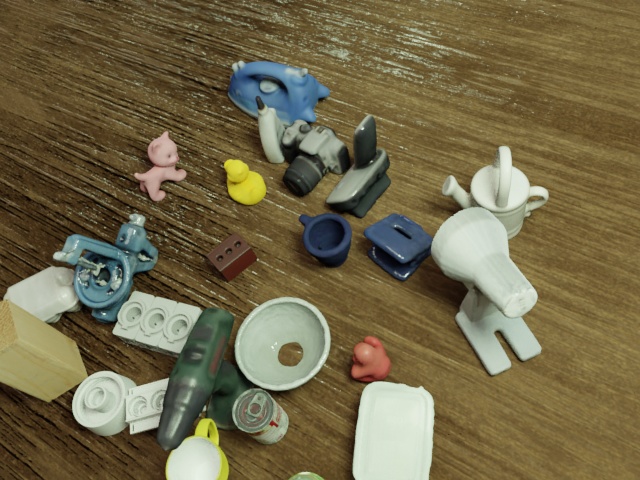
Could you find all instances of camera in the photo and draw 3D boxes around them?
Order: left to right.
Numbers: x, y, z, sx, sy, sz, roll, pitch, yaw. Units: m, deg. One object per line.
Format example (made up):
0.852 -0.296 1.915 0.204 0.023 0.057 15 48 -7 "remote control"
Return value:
-0.030 -0.171 1.186 0.142 0.101 0.137 29 70 25 "camera"

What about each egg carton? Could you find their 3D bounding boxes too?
-0.553 0.120 1.145 0.150 0.069 0.107 -28 59 -5 "egg carton"

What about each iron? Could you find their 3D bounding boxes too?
-0.117 -0.348 1.284 0.257 0.142 0.119 16 65 20 "iron"

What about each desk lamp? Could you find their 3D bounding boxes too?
0.271 0.078 0.911 0.118 0.214 0.203 -26 58 -3 "desk lamp"

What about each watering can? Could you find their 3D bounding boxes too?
0.308 -0.083 1.009 0.173 0.194 0.101 -17 58 2 "watering can"

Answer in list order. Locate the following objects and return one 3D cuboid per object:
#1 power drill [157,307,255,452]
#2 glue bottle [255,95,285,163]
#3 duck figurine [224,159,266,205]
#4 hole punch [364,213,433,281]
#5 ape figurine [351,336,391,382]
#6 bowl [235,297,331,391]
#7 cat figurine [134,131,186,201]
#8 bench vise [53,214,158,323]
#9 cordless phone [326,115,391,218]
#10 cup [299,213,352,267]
-0.175 0.236 0.917 0.075 0.209 0.229 2 61 14 "power drill"
-0.106 -0.240 1.200 0.037 0.173 0.078 3 61 14 "glue bottle"
-0.163 -0.128 1.198 0.077 0.086 0.104 -40 60 -12 "duck figurine"
0.145 0.000 1.055 0.108 0.091 0.101 37 74 28 "hole punch"
0.079 0.197 0.954 0.078 0.092 0.076 -44 61 -14 "ape figurine"
-0.058 0.189 0.998 0.167 0.075 0.167 -5 59 9 "bowl"
-0.350 -0.167 1.241 0.067 0.118 0.128 31 71 26 "cat figurine"
-0.411 0.028 1.080 0.121 0.220 0.207 -3 60 11 "bench vise"
0.067 -0.144 1.100 0.094 0.185 0.148 26 69 24 "cordless phone"
0.010 0.004 1.080 0.117 0.095 0.092 35 73 27 "cup"
